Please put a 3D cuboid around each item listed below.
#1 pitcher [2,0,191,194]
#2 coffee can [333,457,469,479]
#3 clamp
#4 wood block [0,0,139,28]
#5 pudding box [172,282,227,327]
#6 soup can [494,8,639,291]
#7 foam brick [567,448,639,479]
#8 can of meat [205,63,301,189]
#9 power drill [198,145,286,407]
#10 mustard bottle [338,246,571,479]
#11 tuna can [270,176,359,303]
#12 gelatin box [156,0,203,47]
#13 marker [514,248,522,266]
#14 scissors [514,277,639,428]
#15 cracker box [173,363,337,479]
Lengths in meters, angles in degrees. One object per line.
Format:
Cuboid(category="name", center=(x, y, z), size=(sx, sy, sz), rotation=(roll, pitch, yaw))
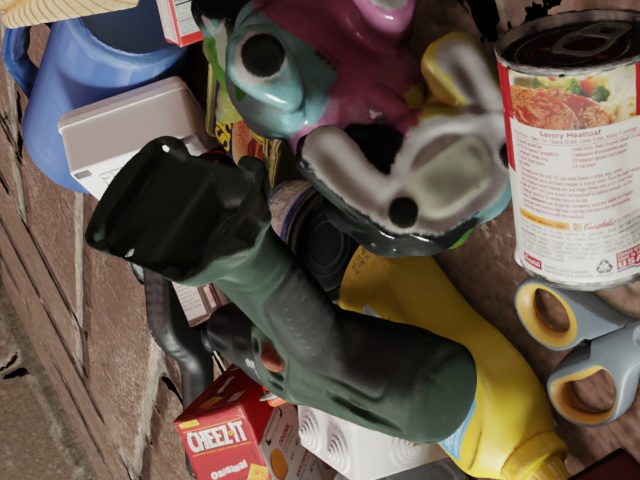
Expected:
Cuboid(category="pitcher", center=(-0.195, -0.150, 0.941), size=(0.243, 0.149, 0.145), rotation=(133, 130, -62))
Cuboid(category="coffee can", center=(0.065, 0.237, 0.784), size=(0.103, 0.102, 0.140), rotation=(37, 144, 50))
Cuboid(category="clamp", center=(-0.104, 0.090, 0.915), size=(0.036, 0.164, 0.210), rotation=(-4, 130, 28))
Cuboid(category="wood block", center=(-0.168, -0.227, 0.748), size=(0.206, 0.091, 0.090), rotation=(-96, -4, -62))
Cuboid(category="pudding box", center=(-0.081, 0.012, 0.880), size=(0.039, 0.113, 0.090), rotation=(-24, 89, 28))
Cuboid(category="soup can", center=(0.113, -0.038, 0.452), size=(0.069, 0.068, 0.102), rotation=(34, 142, 53))
Cuboid(category="foam brick", center=(0.153, 0.162, 0.579), size=(0.051, 0.053, 0.078), rotation=(49, 153, 34))
Cuboid(category="can of meat", center=(-0.034, -0.082, 0.752), size=(0.084, 0.057, 0.102), rotation=(53, 155, 23))
Cuboid(category="power drill", center=(-0.049, 0.019, 0.817), size=(0.187, 0.057, 0.184), rotation=(59, -160, -10))
Cuboid(category="mustard bottle", center=(0.085, 0.085, 0.647), size=(0.192, 0.058, 0.096), rotation=(49, 147, 35))
Cuboid(category="tuna can", center=(-0.005, 0.001, 0.725), size=(0.034, 0.086, 0.086), rotation=(12, 124, 44))
Cuboid(category="gelatin box", center=(-0.077, -0.185, 0.723), size=(0.030, 0.073, 0.089), rotation=(35, 142, 52))
Cuboid(category="marker", center=(0.112, -0.034, 0.522), size=(0.020, 0.020, 0.121), rotation=(48, 151, 37))
Cuboid(category="scissors", center=(0.147, 0.033, 0.515), size=(0.096, 0.016, 0.202), rotation=(58, 156, 20))
Cuboid(category="cracker box", center=(-0.026, 0.205, 0.882), size=(0.213, 0.072, 0.164), rotation=(68, -159, -8))
